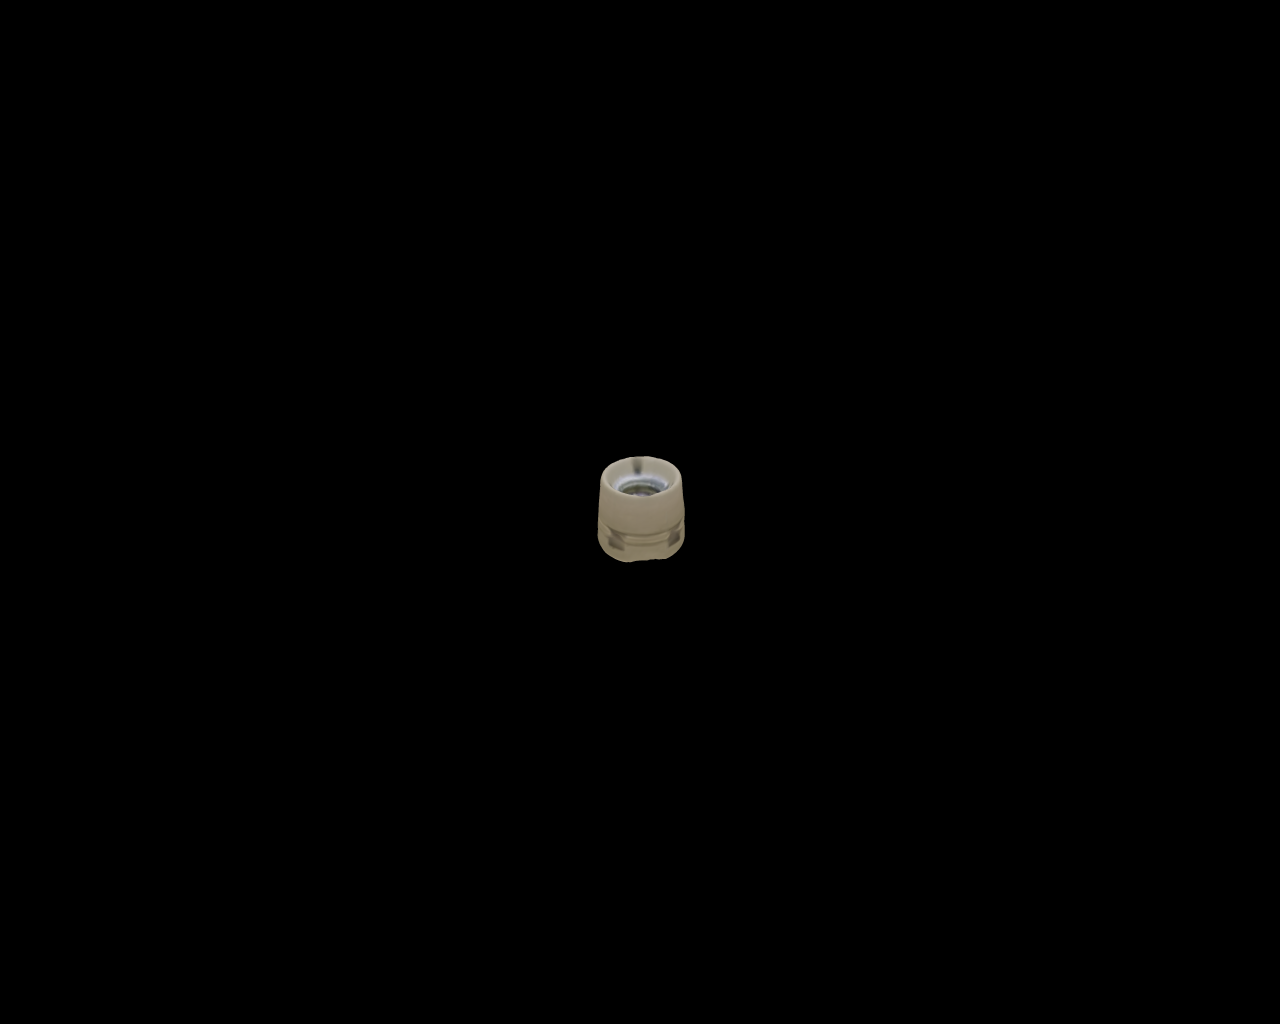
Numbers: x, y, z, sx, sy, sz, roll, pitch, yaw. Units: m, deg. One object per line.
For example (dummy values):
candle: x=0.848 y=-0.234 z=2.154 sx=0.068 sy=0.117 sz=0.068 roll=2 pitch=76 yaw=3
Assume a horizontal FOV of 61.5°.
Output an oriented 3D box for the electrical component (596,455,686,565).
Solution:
electrical component: x=0.001 y=-0.003 z=0.650 sx=0.055 sy=0.047 sz=0.055 roll=0 pitch=33 yaw=0
